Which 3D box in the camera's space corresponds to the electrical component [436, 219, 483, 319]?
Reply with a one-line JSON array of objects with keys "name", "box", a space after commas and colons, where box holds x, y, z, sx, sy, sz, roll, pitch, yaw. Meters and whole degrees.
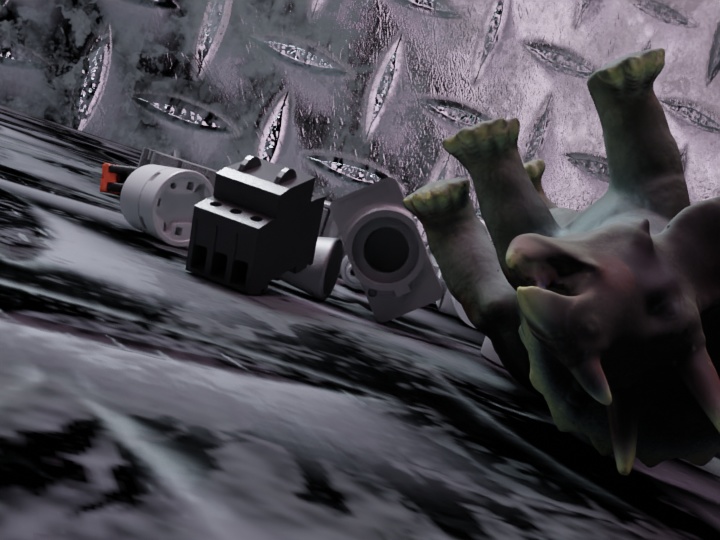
[{"name": "electrical component", "box": [0.108, -0.002, 1.026, 0.062, 0.089, 0.150, 19, 4, 1]}]

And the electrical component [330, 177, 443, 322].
[{"name": "electrical component", "box": [0.019, -0.014, 0.742, 0.050, 0.089, 0.056, -23, 1, 5]}]

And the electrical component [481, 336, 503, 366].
[{"name": "electrical component", "box": [0.134, 0.054, 0.739, 0.099, 0.064, 0.099, 13, -9, 2]}]

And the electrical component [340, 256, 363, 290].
[{"name": "electrical component", "box": [0.000, 0.000, 0.899, 0.035, 0.035, 0.061, 19, 7, 8]}]

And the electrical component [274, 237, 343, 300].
[{"name": "electrical component", "box": [-0.049, -0.008, 0.745, 0.065, 0.044, 0.044, 15, 3, 12]}]

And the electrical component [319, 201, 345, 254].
[{"name": "electrical component", "box": [-0.051, -0.035, 0.936, 0.096, 0.061, 0.061, 20, 4, 15]}]

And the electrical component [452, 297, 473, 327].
[{"name": "electrical component", "box": [0.147, 0.039, 0.914, 0.138, 0.052, 0.073, 18, 4, -1]}]

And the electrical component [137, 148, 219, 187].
[{"name": "electrical component", "box": [-0.148, -0.064, 0.926, 0.089, 0.055, 0.050, 17, 5, -28]}]

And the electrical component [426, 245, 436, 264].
[{"name": "electrical component", "box": [0.116, 0.009, 1.162, 0.059, 0.053, 0.095, 15, 6, -43]}]

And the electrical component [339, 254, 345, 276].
[{"name": "electrical component", "box": [-0.021, -0.016, 0.990, 0.040, 0.040, 0.046, 18, 10, -8]}]

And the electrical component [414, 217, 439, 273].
[{"name": "electrical component", "box": [0.039, -0.016, 1.003, 0.052, 0.073, 0.138, 18, 4, -13]}]

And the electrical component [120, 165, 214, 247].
[{"name": "electrical component", "box": [-0.140, -0.048, 0.779, 0.047, 0.055, 0.055, 18, 2, 43]}]
